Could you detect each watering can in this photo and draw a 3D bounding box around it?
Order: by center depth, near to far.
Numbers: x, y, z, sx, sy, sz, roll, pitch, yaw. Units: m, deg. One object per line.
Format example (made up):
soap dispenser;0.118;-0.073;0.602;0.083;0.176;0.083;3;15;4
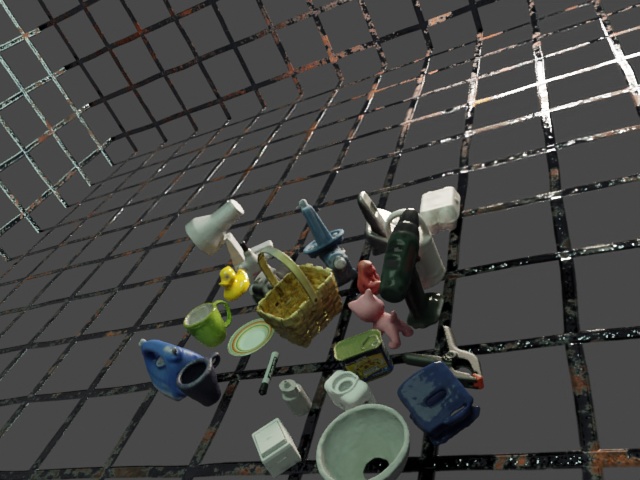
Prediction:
watering can;0.215;0.017;1.318;0.101;0.194;0.172;-27;28;0

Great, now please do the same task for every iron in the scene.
iron;-0.385;0.296;1.416;0.257;0.142;0.119;3;40;43

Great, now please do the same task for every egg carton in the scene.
egg carton;0.320;-0.080;1.525;0.107;0.069;0.150;-14;30;22

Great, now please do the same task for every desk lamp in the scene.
desk lamp;-0.277;-0.009;1.762;0.203;0.214;0.117;-26;28;2

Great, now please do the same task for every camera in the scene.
camera;-0.104;0.115;1.525;0.142;0.101;0.137;1;39;41

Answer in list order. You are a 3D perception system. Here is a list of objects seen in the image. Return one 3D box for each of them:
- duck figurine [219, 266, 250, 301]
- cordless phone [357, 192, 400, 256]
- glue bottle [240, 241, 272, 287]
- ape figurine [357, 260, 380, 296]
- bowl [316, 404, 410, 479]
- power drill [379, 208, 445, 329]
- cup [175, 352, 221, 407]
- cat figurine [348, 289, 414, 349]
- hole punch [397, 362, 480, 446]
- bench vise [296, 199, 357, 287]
duck figurine;-0.257;0.115;1.672;0.077;0.086;0.105;-6;34;34
cordless phone;0.154;-0.066;1.520;0.094;0.185;0.147;-17;29;18
glue bottle;-0.177;0.075;1.579;0.078;0.173;0.037;-31;28;-7
ape figurine;0.120;0.089;1.387;0.076;0.092;0.078;-16;30;20
bowl;0.082;0.366;0.970;0.167;0.075;0.167;-20;29;12
power drill;0.196;0.074;1.223;0.075;0.209;0.230;-9;33;30
cup;-0.259;0.324;1.312;0.091;0.095;0.118;7;43;46
cat figurine;0.126;0.160;1.234;0.067;0.118;0.127;-41;31;-24
hole punch;0.205;0.280;0.992;0.109;0.091;0.100;-32;28;-10
bench vise;0.023;-0.002;1.486;0.122;0.220;0.206;-38;30;-21
